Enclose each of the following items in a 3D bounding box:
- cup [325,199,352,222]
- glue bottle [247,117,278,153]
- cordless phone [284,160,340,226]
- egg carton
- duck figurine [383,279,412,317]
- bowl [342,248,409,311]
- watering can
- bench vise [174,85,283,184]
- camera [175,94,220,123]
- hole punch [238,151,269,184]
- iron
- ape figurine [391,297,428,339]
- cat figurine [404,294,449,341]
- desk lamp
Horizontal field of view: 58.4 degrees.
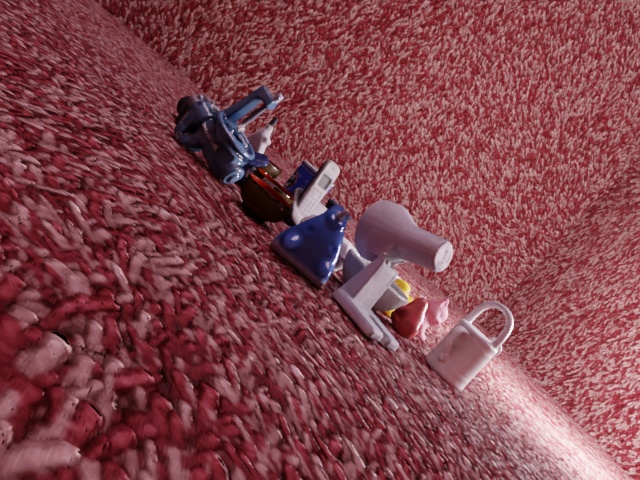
[{"bbox_3d":[0.039,-0.066,1.785,0.091,0.095,0.118,42,7,8],"label":"cup"},{"bbox_3d":[-0.173,-0.272,1.591,0.078,0.173,0.037,43,7,15],"label":"glue bottle"},{"bbox_3d":[0.004,-0.095,1.409,0.148,0.185,0.094,35,9,-43],"label":"cordless phone"},{"bbox_3d":[0.012,0.005,1.311,0.150,0.069,0.107,41,7,-1],"label":"egg carton"},{"bbox_3d":[0.169,0.127,1.335,0.105,0.086,0.077,39,7,-16],"label":"duck figurine"},{"bbox_3d":[0.103,0.097,1.207,0.167,0.074,0.167,40,7,-6],"label":"bowl"},{"bbox_3d":[0.324,0.212,1.202,0.100,0.194,0.173,44,7,23],"label":"watering can"},{"bbox_3d":[-0.193,-0.257,1.200,0.207,0.219,0.121,41,7,1],"label":"bench vise"},{"bbox_3d":[-0.305,-0.322,1.487,0.144,0.100,0.136,34,10,-45],"label":"camera"},{"bbox_3d":[-0.183,-0.187,1.352,0.101,0.091,0.108,38,7,-22],"label":"hole punch"},{"bbox_3d":[-0.001,-0.014,1.064,0.119,0.141,0.258,40,7,-7],"label":"iron"},{"bbox_3d":[0.201,0.165,1.250,0.078,0.092,0.076,41,7,-3],"label":"ape figurine"},{"bbox_3d":[0.257,0.175,1.389,0.128,0.117,0.067,37,8,-33],"label":"cat figurine"},{"bbox_3d":[0.126,0.052,1.038,0.118,0.213,0.202,34,10,-46],"label":"desk lamp"}]
